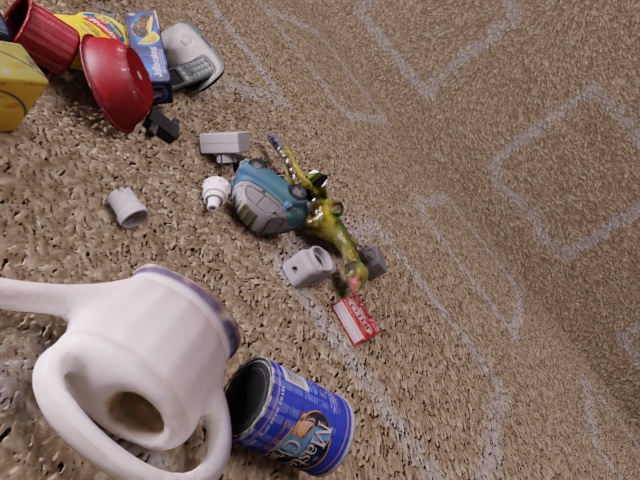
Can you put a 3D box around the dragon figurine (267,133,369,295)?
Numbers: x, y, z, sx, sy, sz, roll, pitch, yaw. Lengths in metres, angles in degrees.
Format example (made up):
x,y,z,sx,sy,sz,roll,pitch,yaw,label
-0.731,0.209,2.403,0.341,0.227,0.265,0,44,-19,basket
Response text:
x,y,z,sx,sy,sz,roll,pitch,yaw,label
0.003,-0.057,1.136,0.238,0.122,0.419,50,12,-49,dragon figurine

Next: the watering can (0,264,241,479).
x,y,z,sx,sy,sz,roll,pitch,yaw,label
-0.208,0.096,0.525,0.346,0.103,0.228,47,24,-10,watering can
